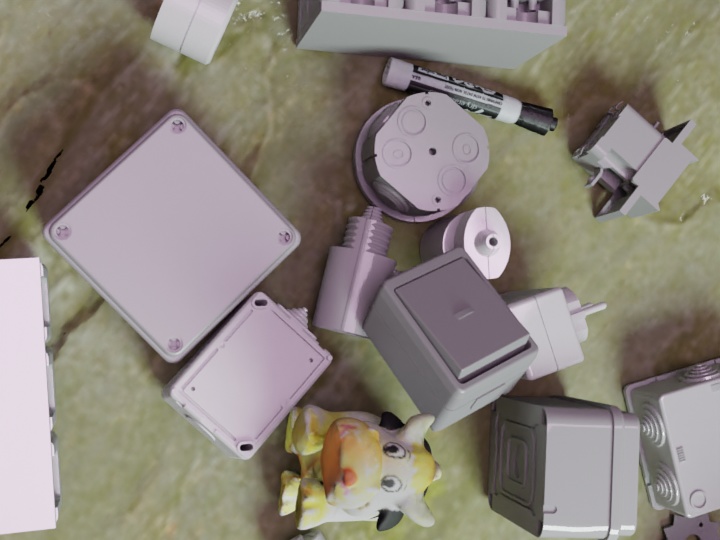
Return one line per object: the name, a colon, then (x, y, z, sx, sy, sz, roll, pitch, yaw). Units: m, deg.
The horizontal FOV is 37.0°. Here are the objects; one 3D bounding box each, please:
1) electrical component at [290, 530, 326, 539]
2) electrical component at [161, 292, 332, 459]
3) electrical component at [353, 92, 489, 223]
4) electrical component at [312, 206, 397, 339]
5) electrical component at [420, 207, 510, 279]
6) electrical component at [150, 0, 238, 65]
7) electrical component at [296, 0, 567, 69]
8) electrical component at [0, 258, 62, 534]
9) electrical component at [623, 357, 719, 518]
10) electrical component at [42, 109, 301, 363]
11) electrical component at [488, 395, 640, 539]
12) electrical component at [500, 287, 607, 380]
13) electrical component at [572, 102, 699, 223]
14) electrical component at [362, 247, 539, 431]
electrical component: (-0.025, 0.194, 0.662, 0.044, 0.044, 0.065, -30, 90, -12)
electrical component: (-0.066, 0.060, 0.651, 0.062, 0.061, 0.096, 43, 73, -7)
electrical component: (0.039, -0.071, 0.682, 0.080, 0.051, 0.080, 1, 87, -13)
electrical component: (0.000, 0.000, 0.674, 0.043, 0.043, 0.081, 14, 84, -12)
electrical component: (0.069, -0.015, 0.671, 0.043, 0.081, 0.043, 1, 87, -13)
electrical component: (-0.099, -0.202, 0.655, 0.074, 0.052, 0.138, 24, 83, -11)
electrical component: (0.042, -0.171, 0.667, 0.150, 0.089, 0.061, 3, 87, -13)
electrical component: (-0.221, 0.071, 0.611, 0.089, 0.062, 0.150, -4, 88, -13)
electrical component: (0.235, 0.111, 0.719, 0.100, 0.048, 0.099, -14, 92, -12)
electrical component: (-0.112, -0.019, 0.642, 0.109, 0.056, 0.108, -45, 97, -11)
electrical component: (0.123, 0.118, 0.661, 0.057, 0.113, 0.078, 3, 87, -10)
electrical component: (0.118, 0.034, 0.679, 0.076, 0.083, 0.047, -18, 91, -13)
electrical component: (0.181, -0.074, 0.719, 0.064, 0.042, 0.081, 41, 79, -6)
electrical component: (0.048, 0.032, 0.625, 0.062, 0.061, 0.096, -24, 67, -27)
